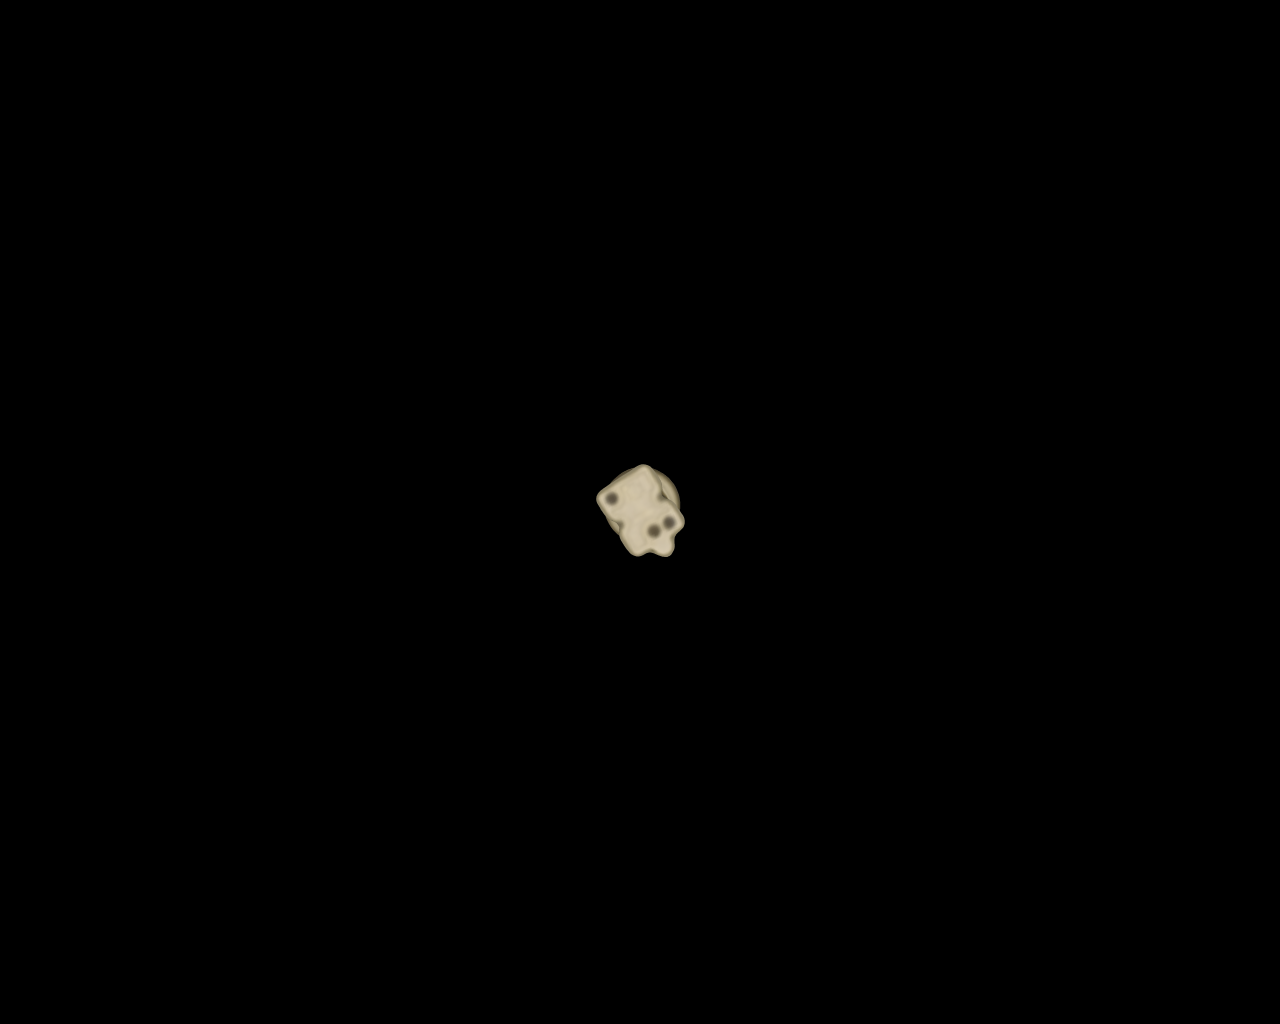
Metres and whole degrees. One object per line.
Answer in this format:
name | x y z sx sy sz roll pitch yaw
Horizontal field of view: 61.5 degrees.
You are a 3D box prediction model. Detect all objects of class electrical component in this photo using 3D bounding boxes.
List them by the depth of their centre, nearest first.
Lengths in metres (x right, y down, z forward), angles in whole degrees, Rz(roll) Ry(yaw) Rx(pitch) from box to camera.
electrical component | 0.001 -0.003 0.650 0.048 0.066 0.055 -32 4 2
